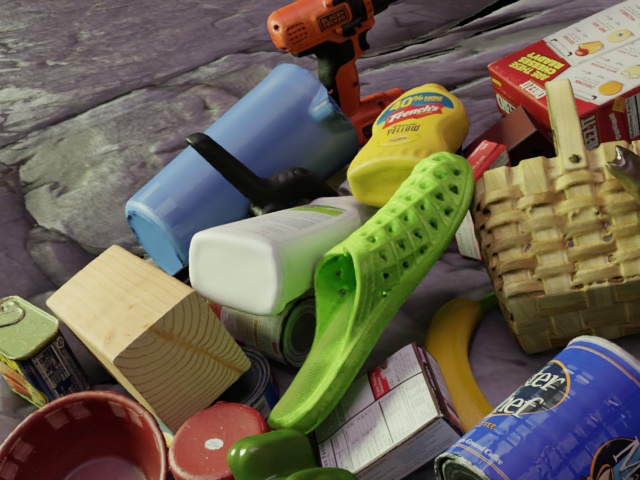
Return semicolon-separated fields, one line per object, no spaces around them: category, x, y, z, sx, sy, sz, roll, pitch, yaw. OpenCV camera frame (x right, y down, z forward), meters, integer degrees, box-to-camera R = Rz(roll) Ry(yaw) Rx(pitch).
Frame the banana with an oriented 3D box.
banana;0.120;0.106;0.875;0.070;0.037;0.197;-13;36;14

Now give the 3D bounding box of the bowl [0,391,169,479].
bowl;-0.189;0.205;0.861;0.162;0.055;0.162;-8;53;11

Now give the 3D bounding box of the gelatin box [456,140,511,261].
gelatin box;0.153;-0.037;1.001;0.030;0.089;0.073;15;48;39

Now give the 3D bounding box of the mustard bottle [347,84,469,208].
mustard bottle;0.097;-0.104;1.061;0.096;0.058;0.191;-7;31;25

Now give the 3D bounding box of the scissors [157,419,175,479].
scissors;-0.139;0.153;0.959;0.096;0.016;0.201;4;43;28

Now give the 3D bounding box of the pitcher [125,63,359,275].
pitcher;-0.088;-0.066;1.141;0.145;0.149;0.242;34;64;31

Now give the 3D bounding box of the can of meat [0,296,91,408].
can of meat;-0.275;0.111;1.021;0.102;0.084;0.057;20;52;42

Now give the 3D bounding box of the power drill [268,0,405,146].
power drill;0.051;-0.208;1.192;0.184;0.187;0.057;-24;34;-2

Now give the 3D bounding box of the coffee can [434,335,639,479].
coffee can;0.165;0.148;0.742;0.140;0.103;0.103;-36;38;-20

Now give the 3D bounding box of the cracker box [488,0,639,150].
cracker box;0.312;-0.173;1.119;0.213;0.072;0.164;-27;35;-7

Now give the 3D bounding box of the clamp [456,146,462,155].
clamp;0.101;-0.085;1.118;0.120;0.039;0.171;5;32;-10

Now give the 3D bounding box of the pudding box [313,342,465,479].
pudding box;0.050;0.145;0.832;0.114;0.039;0.090;-38;34;15

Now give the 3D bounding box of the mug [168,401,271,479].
mug;-0.068;0.175;0.839;0.093;0.081;0.117;-17;36;5

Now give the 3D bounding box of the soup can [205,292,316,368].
soup can;-0.050;0.072;0.977;0.102;0.068;0.068;15;48;38

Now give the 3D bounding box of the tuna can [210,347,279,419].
tuna can;-0.080;0.135;0.937;0.086;0.033;0.086;-13;36;10

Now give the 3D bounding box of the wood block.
wood block;-0.158;0.081;0.952;0.090;0.090;0.206;-42;26;-16

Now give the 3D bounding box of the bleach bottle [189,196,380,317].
bleach bottle;-0.006;0.001;0.986;0.103;0.068;0.250;12;19;31

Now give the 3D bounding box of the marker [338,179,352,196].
marker;0.060;-0.087;1.173;0.020;0.020;0.121;13;47;37

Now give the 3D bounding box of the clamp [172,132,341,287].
clamp;-0.061;-0.017;1.060;0.209;0.165;0.036;4;21;-38

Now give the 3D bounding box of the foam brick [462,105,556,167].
foam brick;0.190;-0.083;1.053;0.078;0.053;0.051;-39;34;18
